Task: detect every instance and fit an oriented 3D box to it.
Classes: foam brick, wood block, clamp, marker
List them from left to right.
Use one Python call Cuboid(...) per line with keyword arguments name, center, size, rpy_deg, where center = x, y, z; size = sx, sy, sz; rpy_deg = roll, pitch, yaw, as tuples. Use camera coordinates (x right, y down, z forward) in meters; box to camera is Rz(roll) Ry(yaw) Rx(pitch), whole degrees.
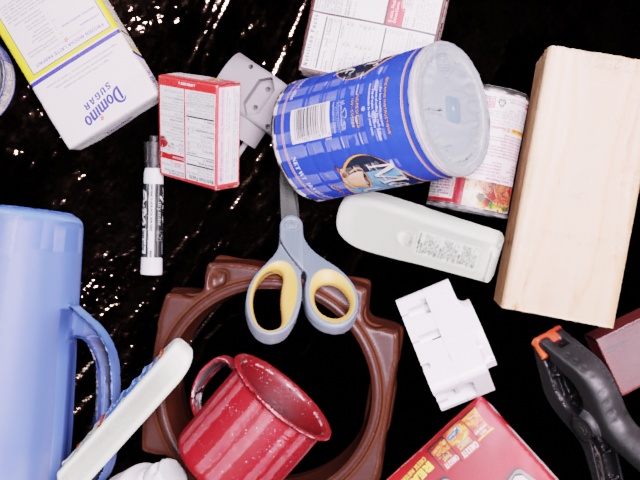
Cuboid(name="marker", center=(-0.145, -0.030, 0.926), size=(0.020, 0.020, 0.121), rpy_deg=(1, 91, 5))
Cuboid(name="wood block", center=(0.204, -0.042, 0.860), size=(0.090, 0.091, 0.206), rpy_deg=(10, 92, 5))
Cuboid(name="clamp", center=(0.226, 0.154, 0.871), size=(0.039, 0.120, 0.171), rpy_deg=(-20, 66, -28))
Cuboid(name="foam brick", center=(0.266, 0.086, 0.876), size=(0.078, 0.051, 0.053), rpy_deg=(-25, 88, 4))

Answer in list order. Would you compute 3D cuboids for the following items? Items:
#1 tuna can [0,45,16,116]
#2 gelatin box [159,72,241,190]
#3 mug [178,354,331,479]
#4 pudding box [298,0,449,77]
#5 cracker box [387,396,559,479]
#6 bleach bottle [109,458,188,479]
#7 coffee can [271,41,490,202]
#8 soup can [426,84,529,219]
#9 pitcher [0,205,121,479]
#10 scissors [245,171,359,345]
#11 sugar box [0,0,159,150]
Cuboid(name="tuna can", center=(-0.311, -0.141, 0.930), size=(0.086, 0.033, 0.086), rpy_deg=(0, 91, 5))
Cuboid(name="gelatin box", center=(-0.100, -0.091, 0.889), size=(0.073, 0.030, 0.089), rpy_deg=(16, 112, 40))
Cuboid(name="mug", center=(-0.059, 0.139, 0.808), size=(0.081, 0.093, 0.117), rpy_deg=(-50, 58, 9))
Cuboid(name="pudding box", center=(0.045, -0.173, 0.898), size=(0.113, 0.039, 0.090), rpy_deg=(13, 93, 6))
Cuboid(name="cracker box", center=(0.143, 0.259, 0.847), size=(0.164, 0.072, 0.214), rpy_deg=(-44, 66, 4))
Cuboid(name="bleach bottle", center=(-0.200, 0.254, 0.856), size=(0.251, 0.102, 0.068), rpy_deg=(-41, 92, 25))
Cuboid(name="coffee can", center=(0.047, -0.090, 0.836), size=(0.141, 0.102, 0.103), rpy_deg=(-9, 90, 39))
Cuboid(name="soup can", center=(0.130, -0.073, 0.877), size=(0.068, 0.068, 0.102), rpy_deg=(11, 91, 4))
Cuboid(name="pitcher", center=(-0.252, 0.095, 0.885), size=(0.149, 0.145, 0.243), rpy_deg=(7, 88, -32))
Cuboid(name="scissors", center=(-0.006, 0.001, 0.858), size=(0.096, 0.016, 0.201), rpy_deg=(12, 53, 4))
Cuboid(name="sugar box", center=(-0.217, -0.175, 0.917), size=(0.093, 0.048, 0.176), rpy_deg=(-30, 92, 5))
